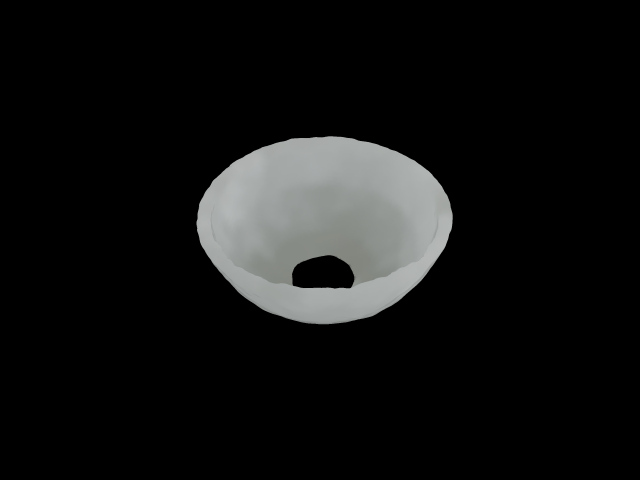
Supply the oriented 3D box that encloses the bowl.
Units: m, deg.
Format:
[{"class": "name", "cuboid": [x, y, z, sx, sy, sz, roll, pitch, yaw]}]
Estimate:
[{"class": "bowl", "cuboid": [0.004, 0.001, 0.400, 0.167, 0.075, 0.167, 0, 43, 0]}]
